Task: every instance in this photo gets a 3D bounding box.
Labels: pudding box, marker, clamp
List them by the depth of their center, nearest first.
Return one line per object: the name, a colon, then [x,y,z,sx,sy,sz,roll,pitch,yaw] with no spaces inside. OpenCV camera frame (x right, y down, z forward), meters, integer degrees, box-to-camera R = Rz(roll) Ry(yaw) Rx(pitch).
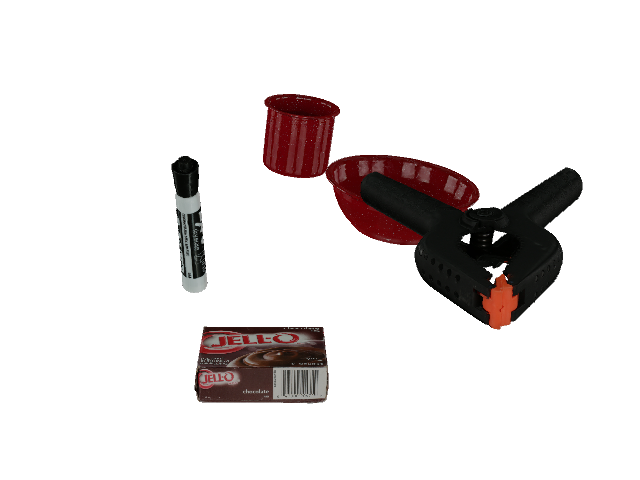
clamp: [0.100,-0.004,0.725,0.164,0.036,0.210,1,25,9]
marker: [-0.094,-0.011,0.771,0.020,0.121,0.020,1,42,-1]
pudding box: [-0.051,0.107,0.936,0.113,0.039,0.090,2,18,-3]

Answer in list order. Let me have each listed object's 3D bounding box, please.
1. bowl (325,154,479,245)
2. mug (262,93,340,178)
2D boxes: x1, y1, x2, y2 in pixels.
bowl: [0.083,-0.038,1.118,0.162,0.055,0.162,6,23,-3]
mug: [-0.022,-0.131,1.318,0.093,0.081,0.117,17,25,21]
